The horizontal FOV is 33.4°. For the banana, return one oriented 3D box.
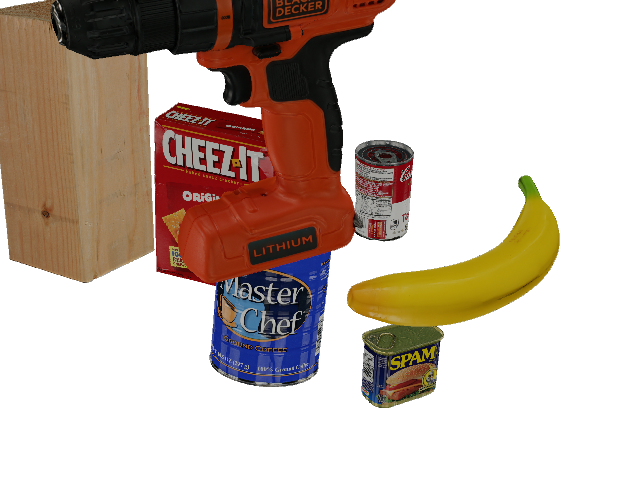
[{"bbox_3d":[0.105,0.019,0.716,0.070,0.037,0.197,36,46,29],"label":"banana"}]

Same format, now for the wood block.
[{"bbox_3d":[-0.199,-0.084,0.864,0.091,0.206,0.090,14,25,28],"label":"wood block"}]

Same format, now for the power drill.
[{"bbox_3d":[-0.045,-0.069,0.578,0.184,0.188,0.057,-14,39,-19],"label":"power drill"}]

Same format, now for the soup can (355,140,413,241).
[{"bbox_3d":[0.072,-0.058,1.254,0.068,0.102,0.068,1,28,-1],"label":"soup can"}]

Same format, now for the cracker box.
[{"bbox_3d":[-0.121,-0.047,1.322,0.164,0.214,0.072,13,30,17],"label":"cracker box"}]

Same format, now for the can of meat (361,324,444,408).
[{"bbox_3d":[0.101,0.154,1.337,0.101,0.084,0.058,-12,29,-29],"label":"can of meat"}]

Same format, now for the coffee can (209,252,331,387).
[{"bbox_3d":[-0.045,0.047,0.966,0.103,0.140,0.103,6,19,-2],"label":"coffee can"}]
